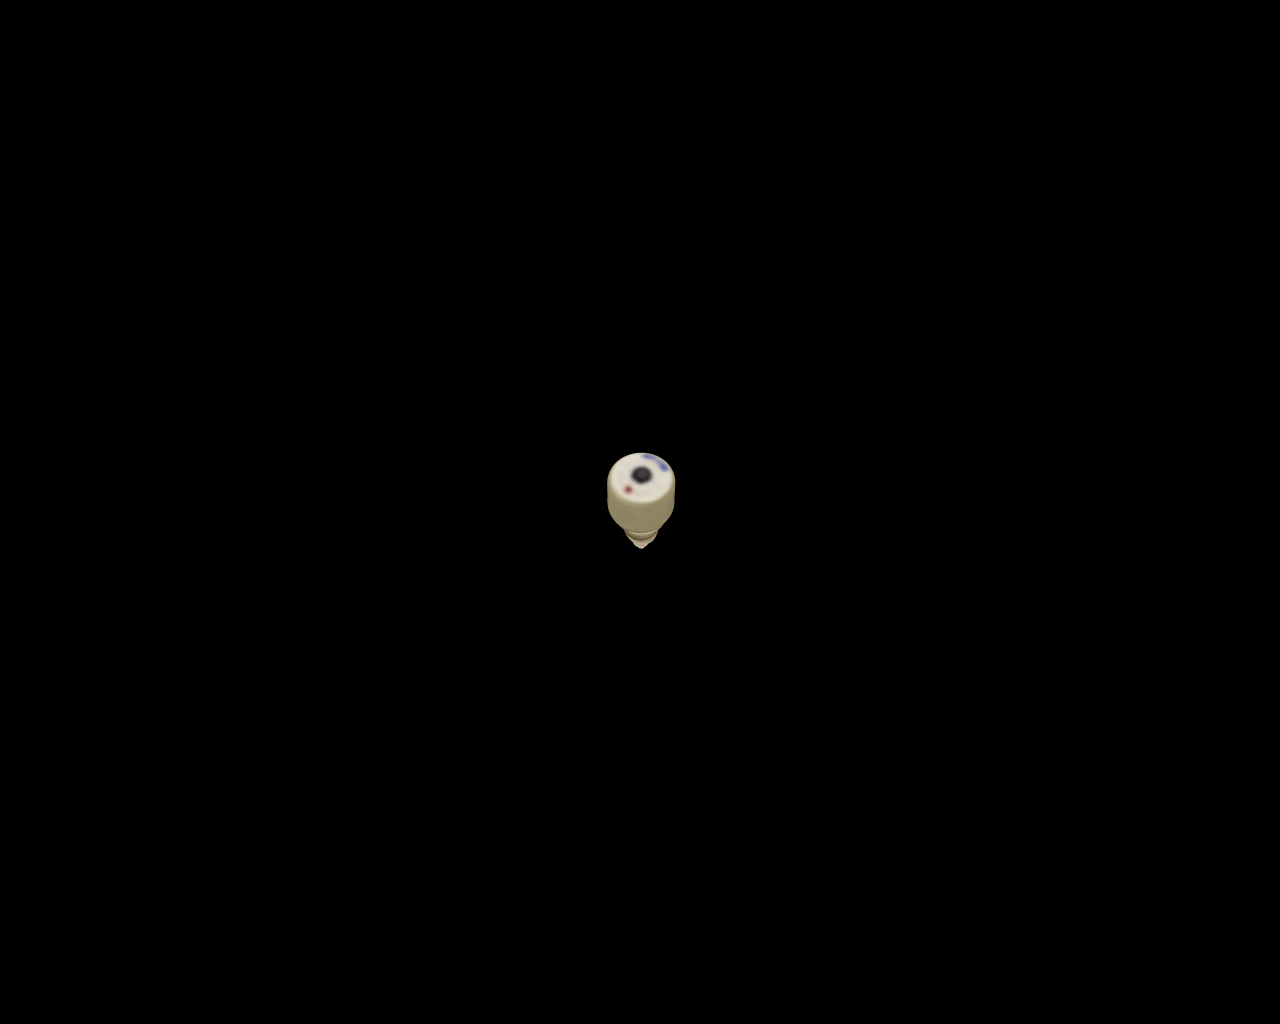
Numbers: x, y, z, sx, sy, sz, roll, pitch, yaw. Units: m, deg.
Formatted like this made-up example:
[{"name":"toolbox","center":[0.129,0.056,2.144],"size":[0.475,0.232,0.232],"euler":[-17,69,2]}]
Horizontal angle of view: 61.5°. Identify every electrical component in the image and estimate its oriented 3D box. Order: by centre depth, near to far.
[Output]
[{"name":"electrical component","center":[0.001,-0.003,0.650],"size":[0.040,0.040,0.078],"euler":[0,-34,0]}]
